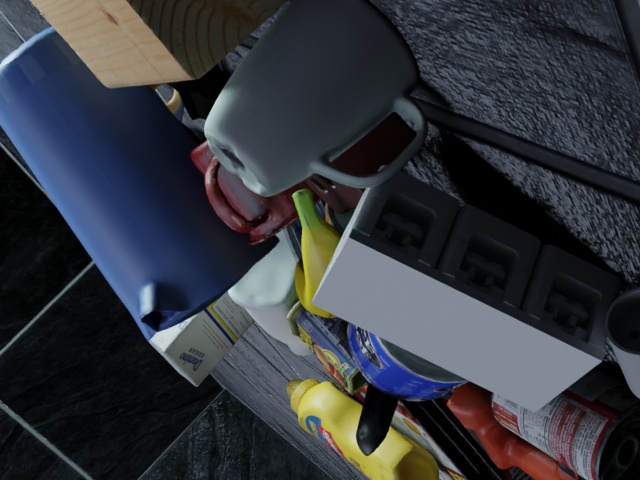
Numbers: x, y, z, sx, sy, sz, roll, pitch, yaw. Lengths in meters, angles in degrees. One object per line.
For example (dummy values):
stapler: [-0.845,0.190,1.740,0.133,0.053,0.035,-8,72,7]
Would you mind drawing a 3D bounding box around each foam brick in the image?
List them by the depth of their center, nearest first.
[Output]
foam brick: [0.021,-0.055,0.678,0.053,0.051,0.078,45,167,-5]

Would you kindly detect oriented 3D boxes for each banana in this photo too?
banana: [0.003,0.022,0.755,0.198,0.037,0.069,99,159,-74]

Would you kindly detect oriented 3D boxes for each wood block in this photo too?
wood block: [-0.104,-0.156,0.658,0.090,0.090,0.206,50,166,-21]

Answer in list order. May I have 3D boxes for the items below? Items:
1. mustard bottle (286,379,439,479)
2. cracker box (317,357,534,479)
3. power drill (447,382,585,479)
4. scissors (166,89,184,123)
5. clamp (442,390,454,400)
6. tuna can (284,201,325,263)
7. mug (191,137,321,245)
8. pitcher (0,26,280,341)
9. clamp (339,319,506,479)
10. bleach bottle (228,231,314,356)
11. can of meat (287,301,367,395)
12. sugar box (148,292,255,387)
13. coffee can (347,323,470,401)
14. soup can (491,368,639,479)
mustard bottle: [0.033,0.196,1.092,0.192,0.058,0.096,32,162,39]
cracker box: [0.114,0.182,1.099,0.214,0.072,0.164,27,159,50]
power drill: [0.191,0.174,0.868,0.188,0.057,0.184,31,159,49]
scissors: [-0.119,-0.088,0.968,0.201,0.096,0.016,35,-165,-23]
clamp: [0.082,0.092,0.988,0.172,0.039,0.120,33,166,43]
tuna can: [-0.006,0.001,0.907,0.086,0.033,0.086,158,90,-83]
mug: [-0.045,-0.050,0.772,0.093,0.117,0.081,-29,105,41]
pitcher: [-0.149,-0.055,0.855,0.243,0.145,0.149,54,169,-4]
clamp: [0.058,0.112,0.860,0.164,0.036,0.210,26,-152,-44]
bleach bottle: [-0.027,0.067,1.100,0.068,0.102,0.251,13,158,15]
can of meat: [0.020,0.091,0.991,0.084,0.057,0.102,47,170,15]
sugar box: [-0.107,0.068,1.176,0.048,0.176,0.093,35,165,34]
coffee can: [0.076,0.054,0.736,0.103,0.102,0.140,43,167,6]
soup can: [0.173,0.119,0.721,0.102,0.068,0.068,29,161,50]
